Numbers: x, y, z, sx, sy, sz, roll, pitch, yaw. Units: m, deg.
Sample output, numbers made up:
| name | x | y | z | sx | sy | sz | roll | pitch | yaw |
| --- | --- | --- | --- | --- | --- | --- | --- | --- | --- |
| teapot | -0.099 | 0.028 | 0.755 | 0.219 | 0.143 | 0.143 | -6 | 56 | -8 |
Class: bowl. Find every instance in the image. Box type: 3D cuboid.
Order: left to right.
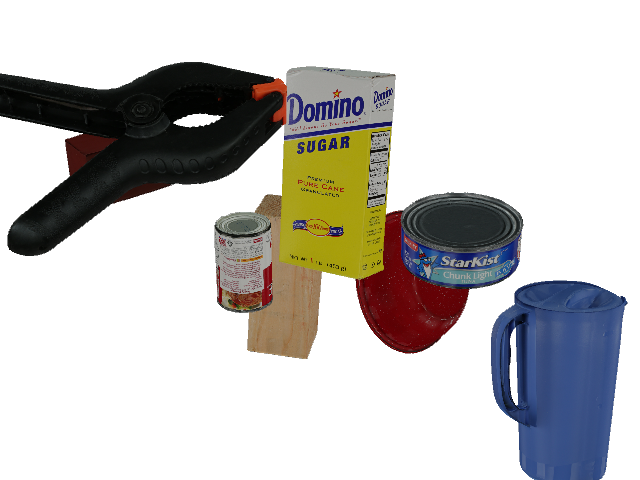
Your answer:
| name | x | y | z | sx | sy | sz | roll | pitch | yaw |
| --- | --- | --- | --- | --- | --- | --- | --- | --- | --- |
| bowl | 0.115 | 0.044 | 1.181 | 0.161 | 0.162 | 0.055 | 0 | -6 | -42 |

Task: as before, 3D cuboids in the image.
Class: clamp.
| name | x | y | z | sx | sy | sz | roll | pitch | yaw |
| --- | --- | --- | --- | --- | --- | --- | --- | --- | --- |
| clamp | -0.105 | -0.065 | 0.584 | 0.171 | 0.120 | 0.039 | -21 | -26 | -21 |

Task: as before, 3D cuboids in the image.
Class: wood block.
| name | x | y | z | sx | sy | sz | roll | pitch | yaw |
| --- | --- | --- | --- | --- | --- | --- | --- | --- | --- |
| wood block | -0.048 | 0.050 | 1.499 | 0.090 | 0.206 | 0.090 | 7 | 22 | 6 |

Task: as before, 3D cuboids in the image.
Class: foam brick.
| name | x | y | z | sx | sy | sz | roll | pitch | yaw |
| --- | --- | --- | --- | --- | --- | --- | --- | --- | --- |
| foam brick | -0.183 | -0.070 | 0.966 | 0.078 | 0.053 | 0.051 | -20 | 33 | -27 |

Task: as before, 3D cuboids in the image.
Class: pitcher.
| name | x | y | z | sx | sy | sz | roll | pitch | yaw |
| --- | --- | --- | --- | --- | --- | --- | --- | --- | --- |
| pitcher | 0.296 | 0.179 | 1.328 | 0.149 | 0.243 | 0.144 | 4 | 15 | 20 |

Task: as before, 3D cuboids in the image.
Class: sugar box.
| name | x | y | z | sx | sy | sz | roll | pitch | yaw |
| --- | --- | --- | --- | --- | --- | --- | --- | --- | --- |
| sugar box | 0.013 | -0.061 | 0.938 | 0.093 | 0.176 | 0.048 | 11 | 18 | 34 |

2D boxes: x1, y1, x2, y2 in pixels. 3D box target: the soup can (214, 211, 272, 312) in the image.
| name | x | y | z | sx | sy | sz | roll | pitch | yaw |
| --- | --- | --- | --- | --- | --- | --- | --- | --- | --- |
| soup can | -0.091 | 0.025 | 1.265 | 0.068 | 0.102 | 0.068 | 0 | 25 | 0 |

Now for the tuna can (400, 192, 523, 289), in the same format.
| name | x | y | z | sx | sy | sz | roll | pitch | yaw |
| --- | --- | --- | --- | --- | --- | --- | --- | --- | --- |
| tuna can | 0.099 | 0.000 | 0.758 | 0.086 | 0.034 | 0.086 | -2 | 29 | 1 |
